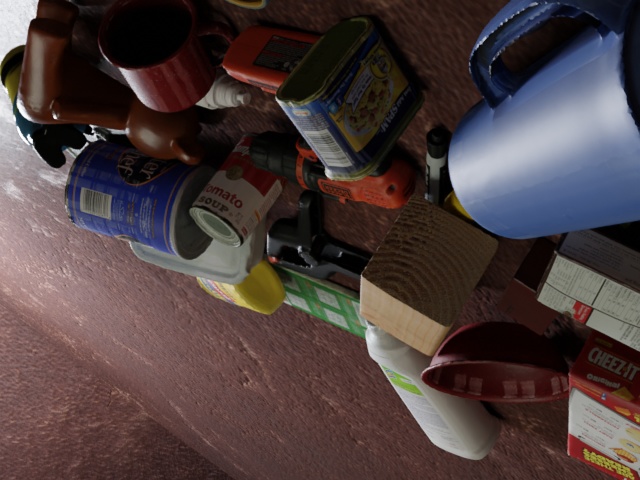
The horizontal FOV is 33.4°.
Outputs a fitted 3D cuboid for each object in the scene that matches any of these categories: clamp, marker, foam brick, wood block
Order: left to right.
[{"bbox_3d":[-0.248,-0.137,1.266,0.171,0.039,0.120,24,151,9],"label":"clamp"},{"bbox_3d":[-0.008,0.001,1.208,0.164,0.036,0.210,46,156,-27],"label":"clamp"},{"bbox_3d":[0.098,0.040,1.008,0.090,0.091,0.206,31,169,9],"label":"wood block"},{"bbox_3d":[0.102,-0.060,0.938,0.020,0.020,0.121,28,158,17],"label":"marker"},{"bbox_3d":[0.200,0.042,0.968,0.053,0.051,0.078,33,159,9],"label":"foam brick"}]

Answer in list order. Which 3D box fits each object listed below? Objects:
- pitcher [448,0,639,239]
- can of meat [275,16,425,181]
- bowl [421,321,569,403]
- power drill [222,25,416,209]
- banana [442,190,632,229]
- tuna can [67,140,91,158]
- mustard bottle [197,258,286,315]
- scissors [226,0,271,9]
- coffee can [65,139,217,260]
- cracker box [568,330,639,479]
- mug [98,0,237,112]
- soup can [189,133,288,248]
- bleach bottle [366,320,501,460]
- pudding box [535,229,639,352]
[{"bbox_3d":[0.169,-0.075,0.665,0.243,0.144,0.149,157,97,-69],"label":"pitcher"},{"bbox_3d":[0.023,-0.111,0.834,0.058,0.102,0.084,8,144,48],"label":"can of meat"},{"bbox_3d":[0.188,0.125,1.112,0.162,0.055,0.162,6,158,2],"label":"bowl"},{"bbox_3d":[-0.015,-0.108,0.960,0.185,0.057,0.187,16,155,32],"label":"power drill"},{"bbox_3d":[0.160,-0.029,0.894,0.198,0.037,0.069,5,144,52],"label":"banana"},{"bbox_3d":[-0.292,-0.124,1.363,0.086,0.033,0.086,29,158,13],"label":"tuna can"},{"bbox_3d":[-0.120,0.048,1.426,0.096,0.058,0.192,48,163,-20],"label":"mustard bottle"},{"bbox_3d":[-0.125,-0.246,0.882,0.202,0.016,0.096,26,156,21],"label":"scissors"},{"bbox_3d":[-0.189,-0.045,1.159,0.140,0.102,0.103,15,153,21],"label":"coffee can"},{"bbox_3d":[0.332,0.184,1.052,0.164,0.072,0.213,25,158,25],"label":"cracker box"},{"bbox_3d":[-0.131,-0.172,0.969,0.117,0.093,0.081,-10,152,9],"label":"mug"},{"bbox_3d":[-0.081,-0.051,1.112,0.068,0.102,0.068,30,159,13],"label":"soup can"},{"bbox_3d":[0.133,0.176,1.340,0.103,0.068,0.250,11,146,46],"label":"bleach bottle"},{"bbox_3d":[0.235,0.040,0.849,0.113,0.039,0.090,26,154,13],"label":"pudding box"}]
